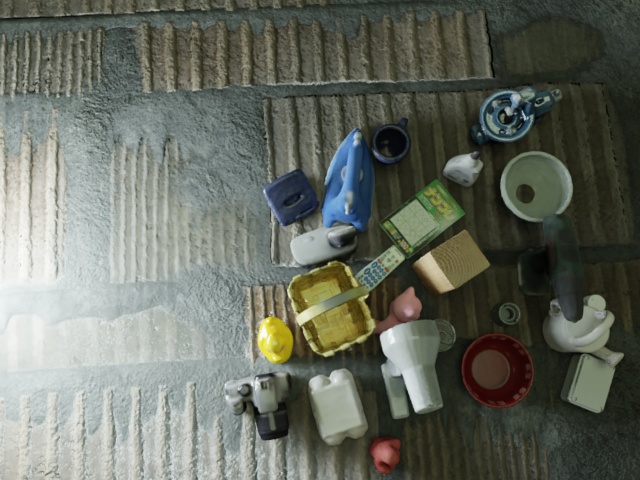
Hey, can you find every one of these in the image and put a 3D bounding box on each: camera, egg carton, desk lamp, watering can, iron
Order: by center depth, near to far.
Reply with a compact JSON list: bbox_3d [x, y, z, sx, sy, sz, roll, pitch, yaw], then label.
[{"bbox_3d":[0.195,0.272,1.185,0.118,0.213,0.203,-11,80,-4],"label":"desk lamp"},{"bbox_3d":[-0.124,0.356,1.217,0.143,0.101,0.137,-11,80,-4],"label":"camera"},{"bbox_3d":[0.568,0.194,1.222,0.173,0.194,0.101,26,80,3],"label":"watering can"},{"bbox_3d":[0.036,0.361,1.237,0.107,0.069,0.150,-17,81,-5],"label":"egg carton"},{"bbox_3d":[0.072,-0.154,1.292,0.118,0.141,0.258,7,80,0],"label":"iron"}]

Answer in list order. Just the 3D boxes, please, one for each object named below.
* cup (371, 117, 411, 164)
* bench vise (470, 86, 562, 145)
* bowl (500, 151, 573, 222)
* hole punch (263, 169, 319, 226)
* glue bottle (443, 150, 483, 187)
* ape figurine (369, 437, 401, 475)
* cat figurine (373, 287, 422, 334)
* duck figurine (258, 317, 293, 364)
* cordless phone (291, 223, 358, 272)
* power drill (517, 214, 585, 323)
[{"bbox_3d":[0.165,-0.223,1.331,0.091,0.095,0.118,29,80,4],"label":"cup"},{"bbox_3d":[0.453,-0.310,1.293,0.207,0.219,0.121,-42,84,-8],"label":"bench vise"},{"bbox_3d":[0.493,-0.118,1.334,0.167,0.074,0.167,0,80,-2],"label":"bowl"},{"bbox_3d":[-0.063,-0.096,1.303,0.109,0.091,0.101,-30,82,-7],"label":"hole punch"},{"bbox_3d":[0.331,-0.168,1.288,0.078,0.173,0.037,28,80,3],"label":"glue bottle"},{"bbox_3d":[0.144,0.455,1.213,0.076,0.092,0.078,44,82,6],"label":"ape figurine"},{"bbox_3d":[0.175,0.167,1.251,0.067,0.118,0.128,40,81,5],"label":"cat figurine"},{"bbox_3d":[-0.098,0.219,1.249,0.077,0.086,0.104,-14,81,-4],"label":"duck figurine"},{"bbox_3d":[0.011,0.004,1.240,0.147,0.185,0.094,-22,81,-5],"label":"cordless phone"},{"bbox_3d":[0.500,0.067,1.234,0.075,0.208,0.230,-1,80,-2],"label":"power drill"}]
